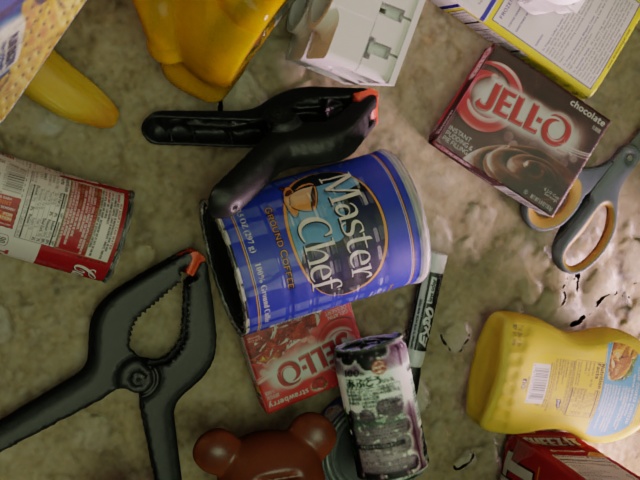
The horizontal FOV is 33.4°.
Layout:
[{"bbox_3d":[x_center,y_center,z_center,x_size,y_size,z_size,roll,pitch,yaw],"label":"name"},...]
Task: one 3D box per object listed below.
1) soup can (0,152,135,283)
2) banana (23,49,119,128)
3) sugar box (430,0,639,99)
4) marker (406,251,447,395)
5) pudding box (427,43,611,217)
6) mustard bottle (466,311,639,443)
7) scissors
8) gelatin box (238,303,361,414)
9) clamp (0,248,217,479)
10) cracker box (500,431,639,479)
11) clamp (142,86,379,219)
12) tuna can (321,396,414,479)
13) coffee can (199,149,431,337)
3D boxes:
[{"bbox_3d":[-0.186,-0.016,0.730,0.102,0.069,0.068,17,93,-18],"label":"soup can"},{"bbox_3d":[-0.206,-0.154,0.717,0.069,0.037,0.198,-27,106,-11],"label":"banana"},{"bbox_3d":[0.157,-0.192,0.819,0.176,0.048,0.093,32,88,-15],"label":"sugar box"},{"bbox_3d":[0.080,0.069,0.850,0.020,0.020,0.121,10,95,-18],"label":"marker"},{"bbox_3d":[0.154,-0.084,0.830,0.113,0.039,0.090,32,89,-10],"label":"pudding box"},{"bbox_3d":[0.220,0.118,0.880,0.191,0.058,0.096,9,96,-18],"label":"mustard bottle"},{"bbox_3d":[0.234,-0.070,0.877,0.096,0.016,0.202,26,90,-19],"label":"scissors"},{"bbox_3d":[-0.013,0.082,0.818,0.089,0.030,0.073,-20,104,-13],"label":"gelatin box"},{"bbox_3d":[-0.145,0.099,0.777,0.164,0.036,0.210,20,91,-19],"label":"clamp"},{"bbox_3d":[0.202,0.256,0.815,0.072,0.214,0.164,7,96,-17],"label":"cracker box"},{"bbox_3d":[-0.039,-0.078,0.764,0.171,0.120,0.039,-25,142,-32],"label":"clamp"},{"bbox_3d":[0.037,0.163,0.844,0.086,0.034,0.086,-3,99,-16],"label":"tuna can"},{"bbox_3d":[-0.005,0.001,0.769,0.140,0.103,0.103,-16,103,-14],"label":"coffee can"}]
